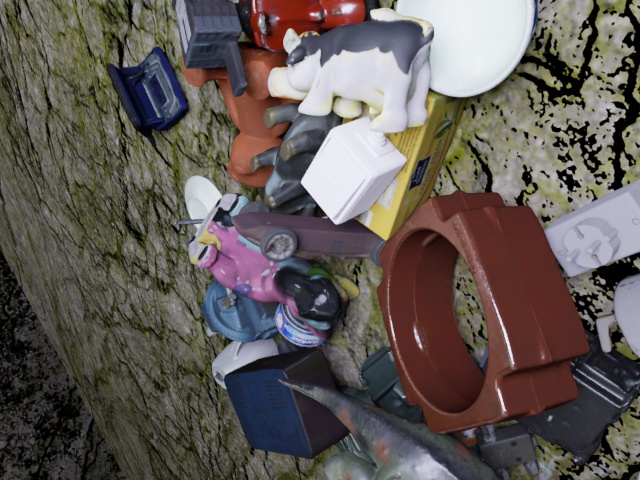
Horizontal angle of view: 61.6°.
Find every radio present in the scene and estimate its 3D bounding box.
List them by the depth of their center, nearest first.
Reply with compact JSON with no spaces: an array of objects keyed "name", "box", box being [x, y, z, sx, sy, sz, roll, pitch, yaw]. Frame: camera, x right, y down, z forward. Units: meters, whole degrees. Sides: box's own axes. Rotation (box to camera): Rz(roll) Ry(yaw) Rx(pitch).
[{"name":"radio","box":[-0.056,0.242,0.800,0.229,0.073,0.131,-28,83,57]}]

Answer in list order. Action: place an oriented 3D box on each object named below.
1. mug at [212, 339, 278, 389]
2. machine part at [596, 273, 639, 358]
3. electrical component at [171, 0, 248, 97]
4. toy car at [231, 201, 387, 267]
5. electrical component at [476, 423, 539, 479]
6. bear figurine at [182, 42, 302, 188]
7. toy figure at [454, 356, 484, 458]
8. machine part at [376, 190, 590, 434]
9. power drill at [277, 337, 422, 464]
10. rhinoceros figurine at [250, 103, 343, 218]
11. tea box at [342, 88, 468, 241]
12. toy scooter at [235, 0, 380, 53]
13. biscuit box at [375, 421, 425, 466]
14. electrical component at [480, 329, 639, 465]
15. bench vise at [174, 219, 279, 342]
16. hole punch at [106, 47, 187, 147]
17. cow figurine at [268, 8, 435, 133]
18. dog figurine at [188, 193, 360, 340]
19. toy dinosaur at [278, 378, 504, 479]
[{"name":"mug","box":[-0.132,0.205,0.937,0.081,0.107,0.109,36,137,26]},{"name":"machine part","box":[0.307,0.038,0.377,0.079,0.079,0.243,59,144,3]},{"name":"electrical component","box":[-0.109,-0.200,0.531,0.075,0.048,0.119,158,101,-66]},{"name":"toy car","box":[-0.001,-0.002,0.601,0.089,0.202,0.053,45,125,51]},{"name":"electrical component","box":[0.216,0.236,0.615,0.063,0.021,0.093,-20,110,10]},{"name":"bear figurine","box":[-0.089,-0.139,0.668,0.120,0.132,0.195,19,121,17]},{"name":"toy figure","box":[0.171,0.211,0.644,0.064,0.058,0.154,3,113,24]},{"name":"machine part","box":[0.139,0.070,0.510,0.201,0.087,0.201,122,139,-60]},{"name":"power drill","box":[0.039,0.220,0.782,0.207,0.086,0.232,-39,82,47]},{"name":"rhinoceros figurine","box":[-0.021,-0.083,0.642,0.073,0.112,0.190,60,154,29]},{"name":"tea box","box":[0.074,-0.097,0.558,0.098,0.068,0.169,39,135,25]},{"name":"toy scooter","box":[-0.042,-0.232,0.553,0.184,0.135,0.075,21,129,40]},{"name":"biscuit box","box":[0.119,0.334,0.775,0.063,0.059,0.202,46,139,19]},{"name":"electrical component","box":[0.232,0.139,0.537,0.134,0.058,0.114,33,131,30]},{"name":"bench vise","box":[-0.147,0.080,0.873,0.224,0.129,0.240,55,137,13]},{"name":"hole punch","box":[-0.271,-0.233,0.858,0.142,0.092,0.116,64,171,-7]},{"name":"cow figurine","box":[0.020,-0.156,0.476,0.168,0.068,0.098,23,118,33]},{"name":"dog figurine","box":[-0.056,0.041,0.715,0.219,0.108,0.192,37,173,-20]},{"name":"toy dinosaur","box":[0.136,0.256,0.543,0.405,0.131,0.192,36,141,-3]}]
